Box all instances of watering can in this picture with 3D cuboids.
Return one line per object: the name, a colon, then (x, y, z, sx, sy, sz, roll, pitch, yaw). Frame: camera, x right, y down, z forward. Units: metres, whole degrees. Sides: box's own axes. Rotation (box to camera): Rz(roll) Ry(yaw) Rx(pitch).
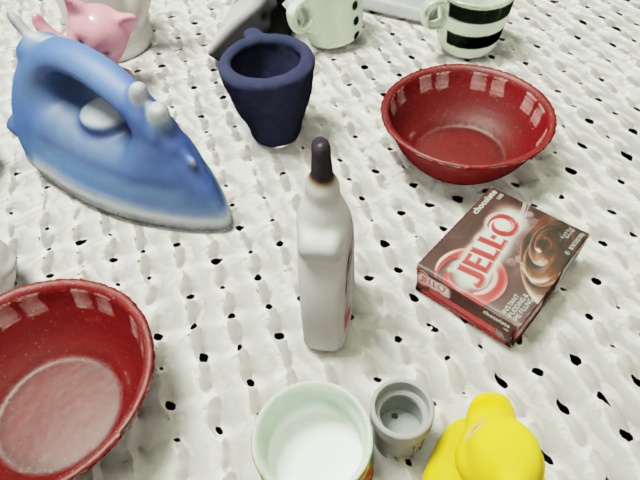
watering can: (-0.262, -0.318, 0.669, 0.173, 0.194, 0.101, -4, 49, 0)

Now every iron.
iron: (-0.186, -0.111, 0.519, 0.257, 0.141, 0.119, 27, 56, 24)

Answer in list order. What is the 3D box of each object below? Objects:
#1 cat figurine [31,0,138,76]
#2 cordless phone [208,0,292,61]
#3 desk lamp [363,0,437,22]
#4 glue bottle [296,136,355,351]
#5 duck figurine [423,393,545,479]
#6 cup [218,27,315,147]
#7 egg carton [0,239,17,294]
cat figurine: (-0.261, -0.221, 0.635, 0.127, 0.118, 0.067, 14, 51, 15)
cordless phone: (-0.086, -0.311, 0.660, 0.094, 0.185, 0.147, 3, 49, 6)
desk lamp: (0.075, -0.413, 0.722, 0.202, 0.214, 0.118, 22, 54, 21)
glue bottle: (0.004, 0.001, 0.390, 0.037, 0.173, 0.078, 3, 49, 6)
duck figurine: (0.099, 0.138, 0.324, 0.077, 0.086, 0.104, 1, 49, 4)
cup: (-0.053, -0.151, 0.578, 0.092, 0.095, 0.117, -16, 50, -11)
egg carton: (-0.323, 0.025, 0.455, 0.150, 0.069, 0.107, 15, 51, 15)
